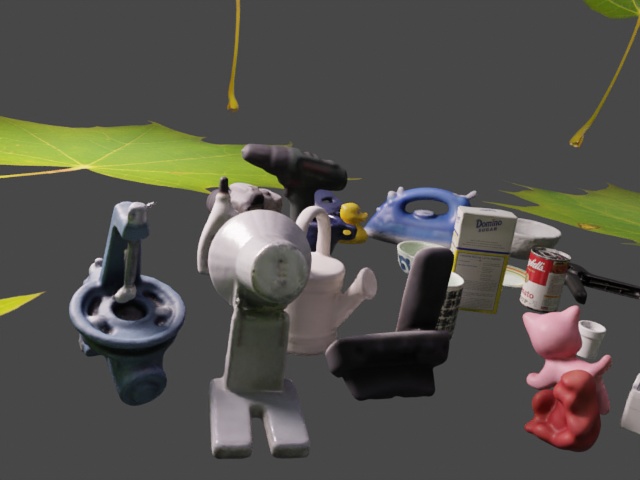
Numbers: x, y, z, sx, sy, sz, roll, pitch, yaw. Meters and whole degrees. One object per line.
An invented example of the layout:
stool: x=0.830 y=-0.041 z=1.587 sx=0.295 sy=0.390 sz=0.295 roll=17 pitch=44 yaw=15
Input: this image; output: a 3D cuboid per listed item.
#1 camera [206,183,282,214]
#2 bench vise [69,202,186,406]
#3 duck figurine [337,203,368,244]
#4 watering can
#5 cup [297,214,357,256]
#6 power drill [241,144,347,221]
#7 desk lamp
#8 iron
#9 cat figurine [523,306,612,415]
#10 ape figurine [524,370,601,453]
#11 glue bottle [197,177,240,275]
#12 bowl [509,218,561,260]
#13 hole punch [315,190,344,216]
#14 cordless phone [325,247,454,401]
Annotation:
camera: x=-0.177 y=-0.083 z=1.297 sx=0.136 sy=0.101 sz=0.144 roll=19 pitch=21 yaw=33
bench vise: x=-0.236 y=0.050 z=0.646 sx=0.206 sy=0.220 sz=0.122 roll=20 pitch=21 yaw=35
duck figurine: x=0.060 y=-0.041 z=1.280 sx=0.105 sy=0.086 sz=0.077 roll=3 pitch=18 yaw=-12
watering can: x=-0.008 y=0.050 z=0.780 sx=0.172 sy=0.194 sz=0.101 roll=8 pitch=17 yaw=4
cup: x=0.010 y=0.004 z=1.102 sx=0.117 sy=0.095 sz=0.092 roll=10 pitch=18 yaw=10
power drill: x=-0.057 y=-0.090 z=1.183 sx=0.230 sy=0.208 sz=0.075 roll=-2 pitch=19 yaw=-25
desk lamp: x=-0.060 y=0.085 z=0.616 sx=0.118 sy=0.213 sz=0.203 roll=2 pitch=18 yaw=-14
iron: x=0.231 y=-0.059 z=1.313 sx=0.258 sy=0.141 sz=0.118 roll=8 pitch=17 yaw=4
cat figurine: x=0.317 y=0.145 z=0.734 sx=0.067 sy=0.118 sz=0.127 roll=-2 pitch=19 yaw=-25
ape figurine: x=0.277 y=0.185 z=0.634 sx=0.076 sy=0.092 sz=0.078 roll=7 pitch=17 yaw=1
glue bottle: x=-0.169 y=-0.024 z=0.988 sx=0.078 sy=0.173 sz=0.037 roll=3 pitch=18 yaw=-12
bowl: x=0.462 y=0.002 z=1.321 sx=0.167 sy=0.075 sz=0.167 roll=6 pitch=17 yaw=-2
hole punch: x=0.012 y=-0.077 z=1.367 sx=0.100 sy=0.091 sz=0.109 roll=18 pitch=20 yaw=31
cordless phone: x=0.090 y=0.093 z=0.697 sx=0.148 sy=0.185 sz=0.094 roll=-1 pitch=19 yaw=-24
